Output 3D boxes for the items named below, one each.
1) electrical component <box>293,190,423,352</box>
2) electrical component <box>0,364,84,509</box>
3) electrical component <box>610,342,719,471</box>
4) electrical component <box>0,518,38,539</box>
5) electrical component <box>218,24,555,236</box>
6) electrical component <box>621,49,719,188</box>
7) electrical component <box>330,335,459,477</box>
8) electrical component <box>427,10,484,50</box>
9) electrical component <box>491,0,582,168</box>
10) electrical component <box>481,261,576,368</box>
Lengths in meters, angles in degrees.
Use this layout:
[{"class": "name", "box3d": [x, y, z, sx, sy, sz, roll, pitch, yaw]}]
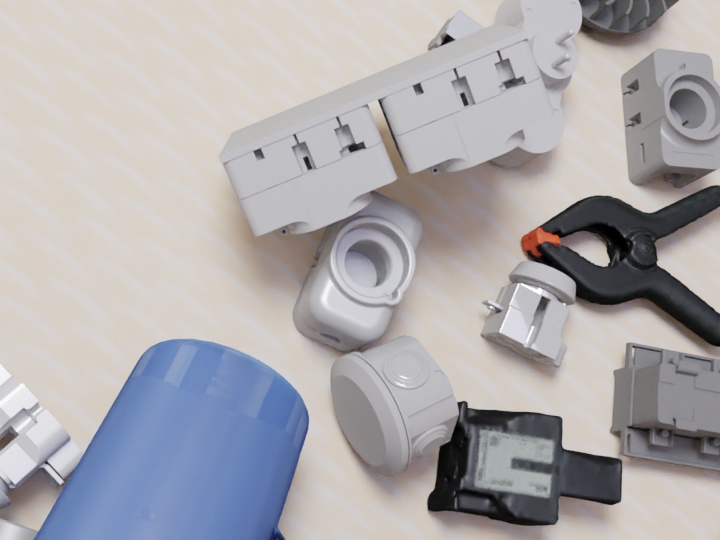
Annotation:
[{"class": "electrical component", "box3d": [0.000, 0.000, 0.695, 0.054, 0.059, 0.095, 25, 71, -10]}, {"class": "electrical component", "box3d": [-0.204, 0.099, 0.610, 0.078, 0.058, 0.057, 48, 66, -2]}, {"class": "electrical component", "box3d": [0.245, 0.097, 0.746, 0.121, 0.063, 0.078, 11, 74, -15]}, {"class": "electrical component", "box3d": [-0.200, 0.165, 0.598, 0.055, 0.055, 0.047, 22, 68, -11]}, {"class": "electrical component", "box3d": [0.015, -0.085, 0.659, 0.186, 0.105, 0.060, -22, 105, 3]}, {"class": "electrical component", "box3d": [0.232, -0.113, 0.795, 0.050, 0.056, 0.089, 3, 77, -17]}, {"class": "electrical component", "box3d": [0.020, 0.084, 0.672, 0.051, 0.080, 0.080, -22, 85, -26]}, {"class": "electrical component", "box3d": [0.063, -0.139, 0.743, 0.042, 0.081, 0.063, 36, 92, -7]}, {"class": "electrical component", "box3d": [0.128, -0.146, 0.758, 0.052, 0.074, 0.138, 18, 73, -19]}, {"class": "electrical component", "box3d": [0.118, 0.027, 0.734, 0.066, 0.048, 0.055, 26, 79, -10]}]
